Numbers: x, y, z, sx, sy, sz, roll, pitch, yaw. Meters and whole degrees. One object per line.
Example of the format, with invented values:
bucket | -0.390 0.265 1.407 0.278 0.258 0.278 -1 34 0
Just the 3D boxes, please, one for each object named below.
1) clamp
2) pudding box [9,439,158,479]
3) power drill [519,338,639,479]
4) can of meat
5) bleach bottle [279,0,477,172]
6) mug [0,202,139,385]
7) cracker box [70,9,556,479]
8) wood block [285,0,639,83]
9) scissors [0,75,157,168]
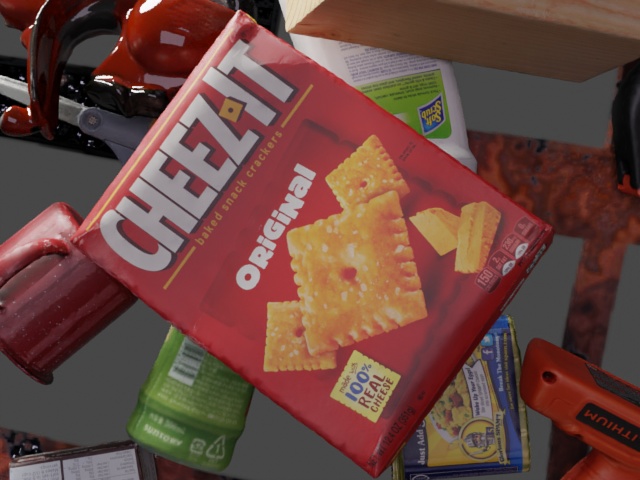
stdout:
clamp | 0.242 -0.103 0.664 0.120 0.039 0.171 15 101 -9
pudding box | -0.146 0.189 0.683 0.090 0.039 0.113 -10 87 4
power drill | 0.109 0.153 0.609 0.184 0.057 0.188 25 105 -7
can of meat | 0.082 0.097 0.660 0.084 0.057 0.102 -5 85 2
bleach bottle | 0.034 -0.100 0.675 0.102 0.068 0.251 -14 86 -9
mug | -0.170 0.027 0.661 0.081 0.117 0.093 -40 72 -4
cracker box | -0.004 0.001 0.593 0.214 0.072 0.164 36 90 9
wood block | 0.093 -0.159 0.620 0.205 0.091 0.090 6 82 -22
scissors | -0.146 -0.059 0.714 0.202 0.016 0.096 6 85 6
